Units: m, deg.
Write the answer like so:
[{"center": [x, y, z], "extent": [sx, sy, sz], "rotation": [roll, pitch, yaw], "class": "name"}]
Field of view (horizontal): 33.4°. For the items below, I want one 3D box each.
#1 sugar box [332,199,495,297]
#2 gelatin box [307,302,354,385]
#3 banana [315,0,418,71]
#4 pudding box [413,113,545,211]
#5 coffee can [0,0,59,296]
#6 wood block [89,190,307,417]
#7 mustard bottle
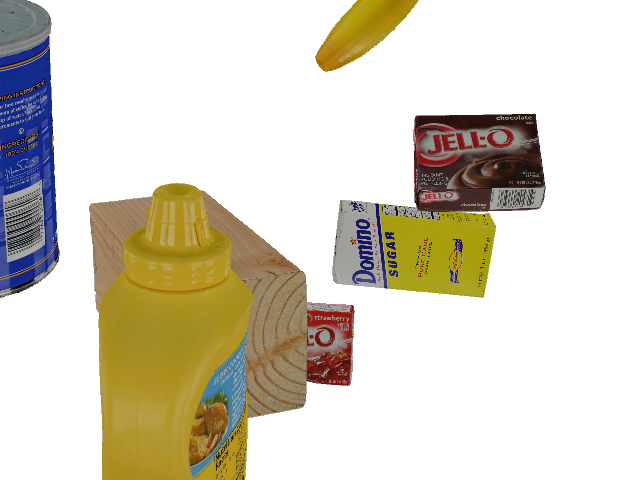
[{"center": [0.105, 0.010, 1.221], "extent": [0.176, 0.093, 0.048], "rotation": [4, 23, -3], "class": "sugar box"}, {"center": [-0.014, 0.097, 1.008], "extent": [0.089, 0.073, 0.030], "rotation": [3, 13, 5], "class": "gelatin box"}, {"center": [0.056, -0.205, 0.824], "extent": [0.070, 0.197, 0.037], "rotation": [-11, -45, 41], "class": "banana"}, {"center": [0.141, -0.070, 0.959], "extent": [0.113, 0.090, 0.039], "rotation": [1, -37, 2], "class": "pudding box"}, {"center": [-0.194, -0.052, 0.572], "extent": [0.103, 0.140, 0.103], "rotation": [4, 28, -2], "class": "coffee can"}, {"center": [-0.088, 0.037, 0.712], "extent": [0.090, 0.090, 0.206], "rotation": [-7, 19, -21], "class": "wood block"}, {"center": [-0.058, 0.069, 0.434], "extent": [0.058, 0.192, 0.096], "rotation": [8, 23, 11], "class": "mustard bottle"}]
